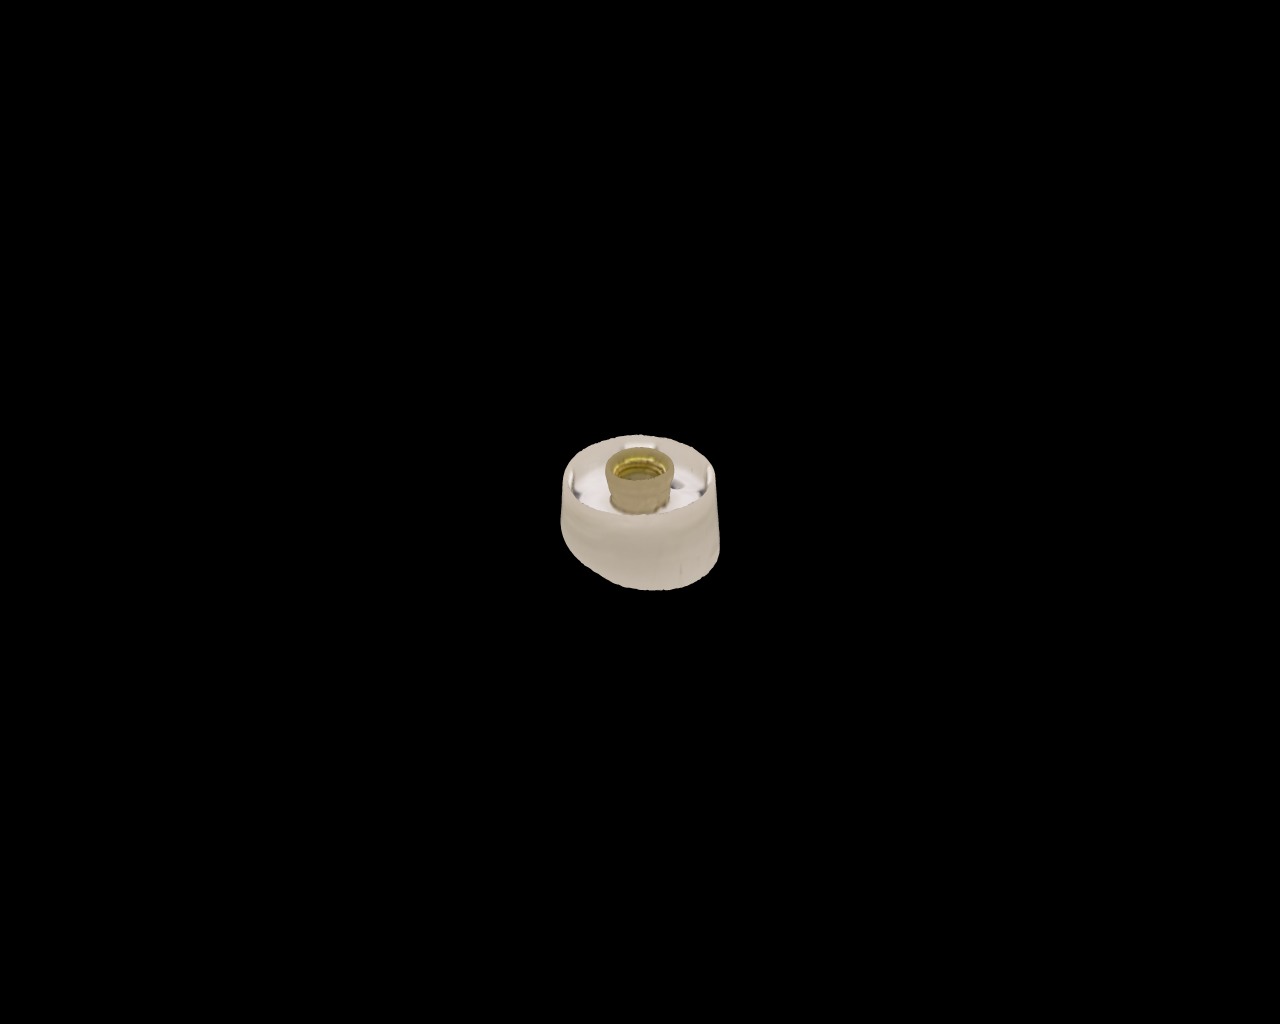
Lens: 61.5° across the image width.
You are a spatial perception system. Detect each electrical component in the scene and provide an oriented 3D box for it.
[{"bbox_3d":[0.001,-0.003,0.650,0.099,0.064,0.099,0,35,0],"label":"electrical component"}]
